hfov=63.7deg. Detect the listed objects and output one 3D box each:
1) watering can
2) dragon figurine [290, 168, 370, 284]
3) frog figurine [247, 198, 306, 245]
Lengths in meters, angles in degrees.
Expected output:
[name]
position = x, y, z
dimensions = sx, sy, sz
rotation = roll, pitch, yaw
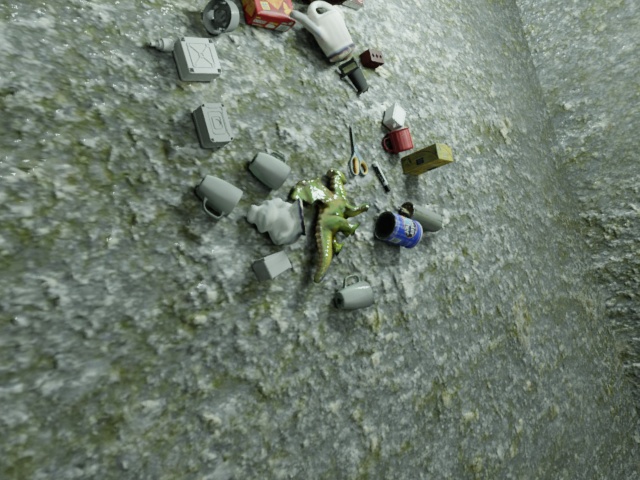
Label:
[watering can]
position = 0.018, -0.714, 1.777
dimensions = 0.223, 0.103, 0.354
rotation = 59, 35, -11
[dragon figurine]
position = 0.005, -0.080, 1.595
dimensions = 0.242, 0.120, 0.419
rotation = 39, 50, -5
[frog figurine]
position = -0.126, -0.051, 1.465
dimensions = 0.159, 0.122, 0.138
rotation = -5, 87, -7
